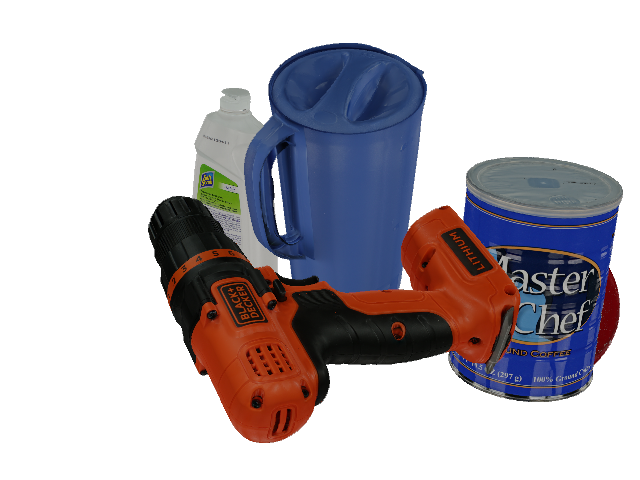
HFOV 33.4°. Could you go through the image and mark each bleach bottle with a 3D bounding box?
[{"bbox_3d":[-0.087,-0.033,1.122,0.103,0.251,0.068,15,25,25],"label":"bleach bottle"}]

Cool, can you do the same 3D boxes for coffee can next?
[{"bbox_3d":[0.145,0.024,0.734,0.103,0.140,0.103,2,23,-1],"label":"coffee can"}]

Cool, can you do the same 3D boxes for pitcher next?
[{"bbox_3d":[0.016,-0.042,0.967,0.149,0.243,0.145,2,43,3],"label":"pitcher"}]

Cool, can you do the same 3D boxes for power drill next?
[{"bbox_3d":[0.005,0.028,0.622,0.187,0.057,0.184,-9,43,-22],"label":"power drill"}]

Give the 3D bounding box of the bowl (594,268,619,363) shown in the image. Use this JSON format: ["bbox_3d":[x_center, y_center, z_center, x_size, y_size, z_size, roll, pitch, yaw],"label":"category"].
[{"bbox_3d":[0.222,0.063,0.986,0.161,0.162,0.055,0,2,-26],"label":"bowl"}]
